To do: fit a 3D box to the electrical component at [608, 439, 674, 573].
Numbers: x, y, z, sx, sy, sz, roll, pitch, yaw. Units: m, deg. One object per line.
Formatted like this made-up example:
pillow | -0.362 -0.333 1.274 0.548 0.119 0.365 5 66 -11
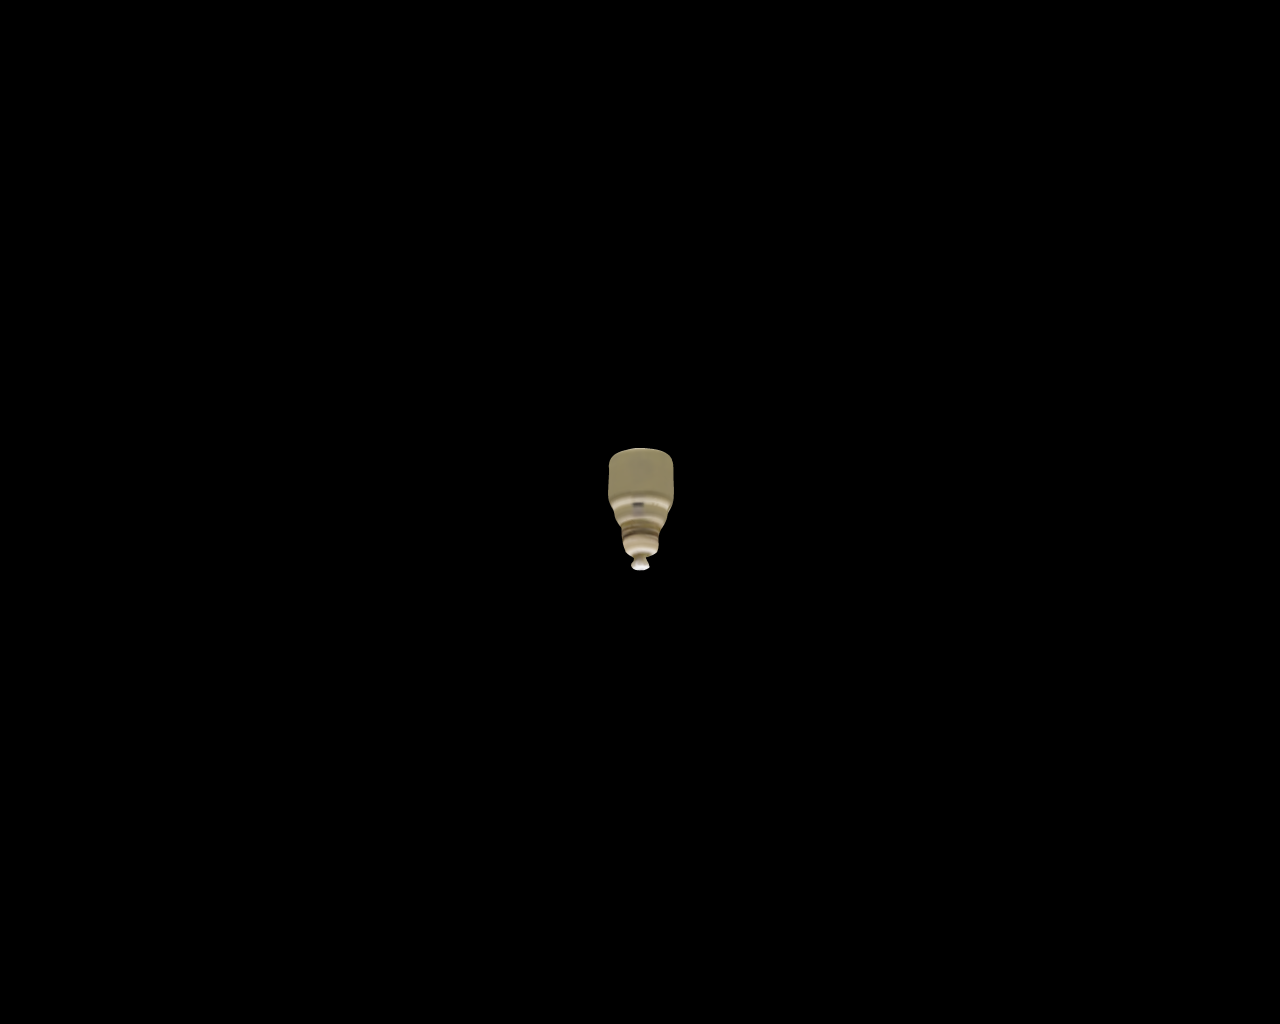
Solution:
electrical component | 0.001 -0.003 0.650 0.040 0.078 0.040 0 -18 0
